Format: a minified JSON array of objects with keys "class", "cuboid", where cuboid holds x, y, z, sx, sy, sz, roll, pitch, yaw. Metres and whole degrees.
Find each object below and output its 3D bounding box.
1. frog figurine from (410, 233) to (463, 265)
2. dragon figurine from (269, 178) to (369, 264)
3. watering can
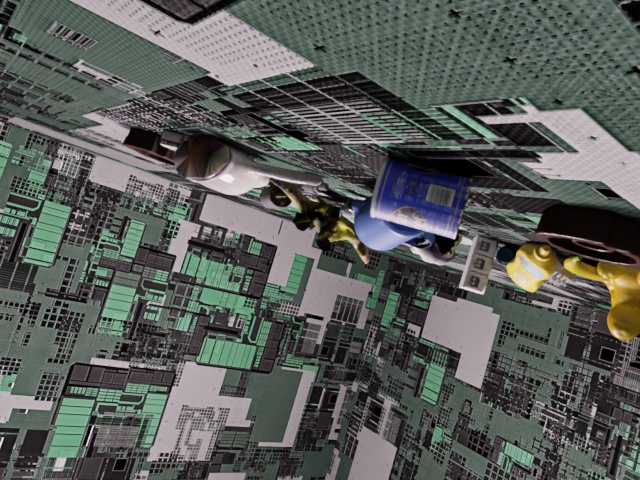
[{"class":"frog figurine","cuboid":[0.322,0.016,1.500,0.137,0.123,0.158,-2,171,-21]},{"class":"dragon figurine","cuboid":[0.005,-0.077,1.526,0.410,0.121,0.244,44,-171,-3]},{"class":"watering can","cuboid":[-0.187,-0.165,1.201,0.347,0.105,0.223,1,170,26]}]
